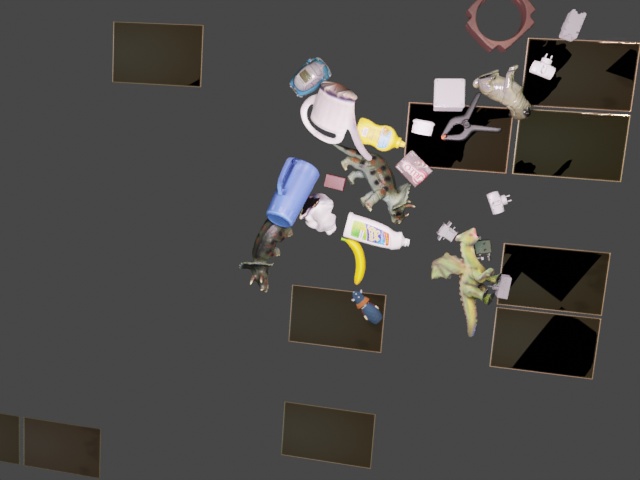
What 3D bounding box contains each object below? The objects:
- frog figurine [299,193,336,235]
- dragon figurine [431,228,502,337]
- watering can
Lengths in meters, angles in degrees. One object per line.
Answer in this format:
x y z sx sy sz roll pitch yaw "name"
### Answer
0.006 -0.101 1.998 0.157 0.124 0.137 34 94 -34 "frog figurine"
0.530 0.151 1.934 0.245 0.123 0.403 28 116 30 "dragon figurine"
0.077 -0.450 1.903 0.350 0.105 0.220 32 122 21 "watering can"
